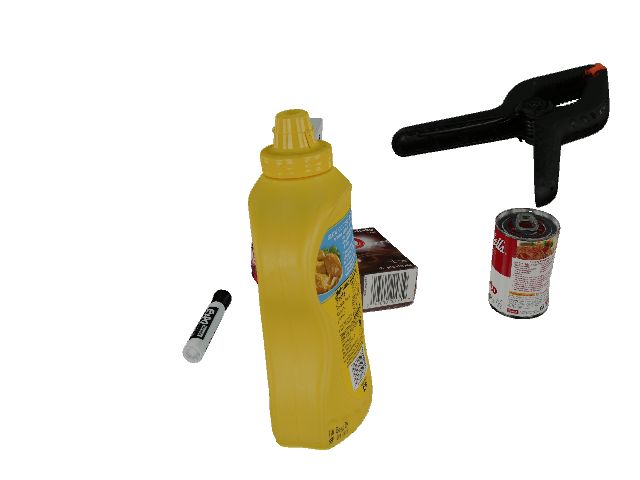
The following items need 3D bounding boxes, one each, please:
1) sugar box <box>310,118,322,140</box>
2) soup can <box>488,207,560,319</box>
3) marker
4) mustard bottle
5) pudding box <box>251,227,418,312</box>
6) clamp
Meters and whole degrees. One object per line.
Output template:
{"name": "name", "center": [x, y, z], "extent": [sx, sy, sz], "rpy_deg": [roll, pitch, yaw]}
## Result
{"name": "sugar box", "center": [-0.023, -0.047, 1.246], "extent": [0.048, 0.176, 0.093], "rpy_deg": [1, 22, 7]}
{"name": "soup can", "center": [0.218, 0.025, 1.150], "extent": [0.068, 0.102, 0.068], "rpy_deg": [0, 30, 0]}
{"name": "marker", "center": [-0.106, 0.079, 1.018], "extent": [0.020, 0.020, 0.121], "rpy_deg": [0, 23, 10]}
{"name": "mustard bottle", "center": [-0.007, 0.018, 0.625], "extent": [0.058, 0.191, 0.096], "rpy_deg": [2, 21, 19]}
{"name": "pudding box", "center": [0.009, 0.026, 0.861], "extent": [0.113, 0.039, 0.090], "rpy_deg": [-5, 24, -20]}
{"name": "clamp", "center": [0.189, -0.097, 0.919], "extent": [0.209, 0.036, 0.165], "rpy_deg": [-28, 39, -26]}
